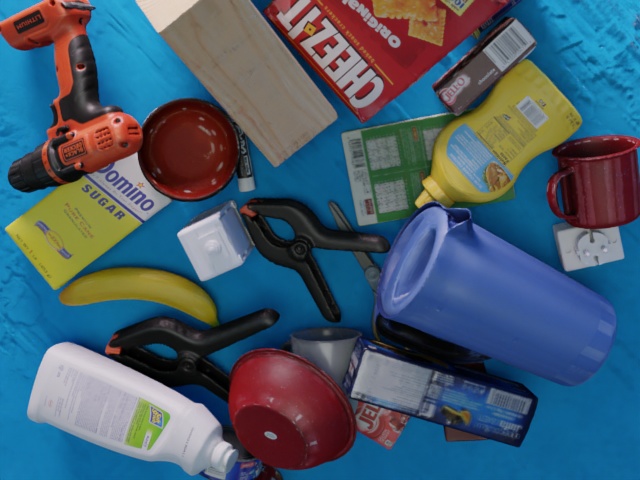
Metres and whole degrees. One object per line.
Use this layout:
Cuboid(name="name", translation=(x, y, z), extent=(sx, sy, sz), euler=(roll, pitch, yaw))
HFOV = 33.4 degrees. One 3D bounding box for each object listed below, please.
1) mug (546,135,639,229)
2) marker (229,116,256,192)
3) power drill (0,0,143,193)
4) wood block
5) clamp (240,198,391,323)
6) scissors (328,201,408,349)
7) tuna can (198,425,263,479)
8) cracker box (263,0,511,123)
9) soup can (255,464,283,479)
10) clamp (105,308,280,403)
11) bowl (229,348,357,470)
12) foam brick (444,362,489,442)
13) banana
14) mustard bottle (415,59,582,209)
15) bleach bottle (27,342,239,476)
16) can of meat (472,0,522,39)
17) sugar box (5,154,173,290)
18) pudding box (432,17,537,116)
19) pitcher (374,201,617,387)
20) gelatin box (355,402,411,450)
Cuboid(name="mug", translation=(0.289, -0.058, 1.136), extent=(0.117, 0.093, 0.081), euler=(-20, 110, -28))
Cuboid(name="marker", translation=(-0.091, -0.115, 1.193), extent=(0.020, 0.020, 0.121), euler=(-7, 102, 6))
Cuboid(name="power drill", translation=(-0.286, -0.155, 1.155), extent=(0.185, 0.057, 0.187), euler=(-16, 90, 29))
Cuboid(name="wood block", translation=(-0.081, -0.184, 1.088), extent=(0.090, 0.091, 0.206), euler=(-38, 130, 4))
Cuboid(name="clamp", translation=(-0.008, 0.001, 1.200), extent=(0.171, 0.039, 0.120), euler=(41, 107, -4))
Cuboid(name="scissors", translation=(0.081, 0.040, 1.217), extent=(0.096, 0.016, 0.202), euler=(-14, 102, 9))
Cuboid(name="tuna can", translation=(-0.108, 0.250, 1.244), extent=(0.086, 0.086, 0.034), euler=(12, 105, 1))
Cuboid(name="cracker box", translation=(0.069, -0.245, 1.084), extent=(0.164, 0.072, 0.214), euler=(48, 127, -6))
Cuboid(name="soup can", translation=(-0.080, 0.310, 1.248), extent=(0.068, 0.102, 0.068), euler=(1, 103, 4))
Cuboid(name="clamp", translation=(-0.143, 0.144, 1.240), extent=(0.210, 0.036, 0.164), euler=(2, 121, 11))
Cuboid(name="bowl", translation=(-0.043, 0.200, 1.175), extent=(0.162, 0.055, 0.162), euler=(16, 128, 21))
Cuboid(name="foam brick", translation=(0.167, 0.186, 1.226), extent=(0.051, 0.053, 0.078), euler=(-3, 103, 5))
Cuboid(name="banana", translation=(-0.203, 0.065, 1.234), extent=(0.198, 0.037, 0.070), euler=(13, 103, 1))
Cuboid(name="mustard bottle", translation=(0.178, -0.097, 1.142), extent=(0.192, 0.058, 0.096), euler=(-42, 95, 10))
Cuboid(name="bleach bottle", translation=(-0.208, 0.206, 1.210), extent=(0.251, 0.068, 0.102), euler=(22, 101, 20))
Cuboid(name="can of meat", translation=(0.167, -0.277, 1.119), extent=(0.084, 0.057, 0.102), euler=(-37, 98, 9))
Cuboid(name="sugar box", translation=(-0.259, -0.032, 1.212), extent=(0.176, 0.048, 0.093), euler=(-37, 97, 12))
Cuboid(name="pudding box", translation=(0.170, -0.184, 1.122), extent=(0.113, 0.090, 0.039), euler=(-41, 99, 11))
Cuboid(name="pitcher", translation=(0.186, 0.073, 1.149), extent=(0.242, 0.149, 0.145), euler=(25, 81, -16))
Cuboid(name="gelatin box", translation=(0.073, 0.189, 1.245), extent=(0.073, 0.030, 0.089), euler=(32, 103, -3))
